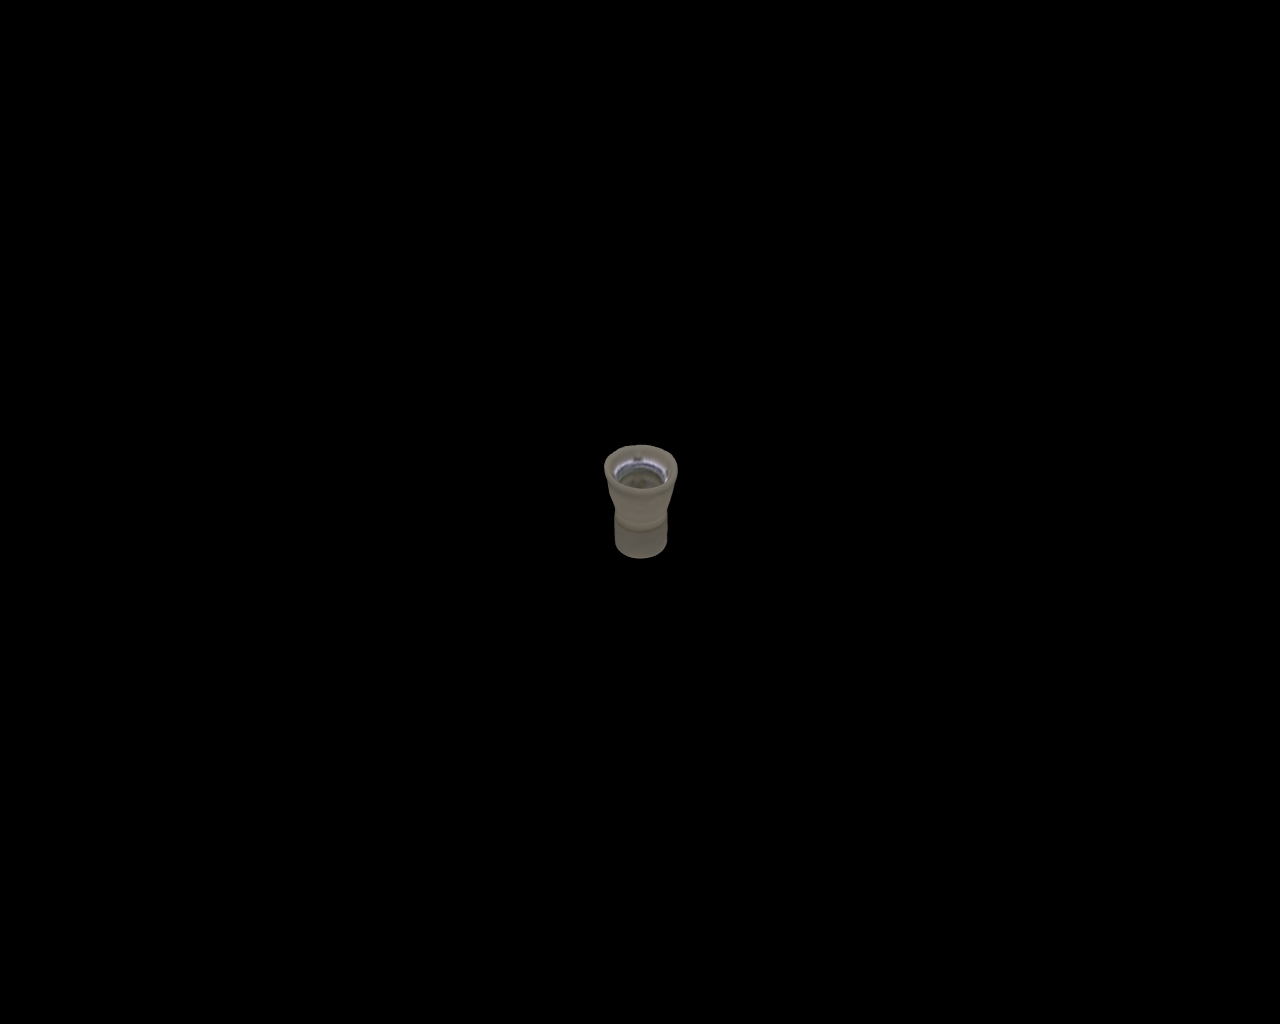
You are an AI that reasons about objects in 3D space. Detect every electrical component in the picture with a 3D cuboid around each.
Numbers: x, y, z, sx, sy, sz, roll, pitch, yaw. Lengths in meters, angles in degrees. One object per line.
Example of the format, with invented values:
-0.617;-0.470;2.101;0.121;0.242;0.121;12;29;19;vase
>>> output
0.001;-0.003;0.650;0.044;0.065;0.044;0;40;0;electrical component
